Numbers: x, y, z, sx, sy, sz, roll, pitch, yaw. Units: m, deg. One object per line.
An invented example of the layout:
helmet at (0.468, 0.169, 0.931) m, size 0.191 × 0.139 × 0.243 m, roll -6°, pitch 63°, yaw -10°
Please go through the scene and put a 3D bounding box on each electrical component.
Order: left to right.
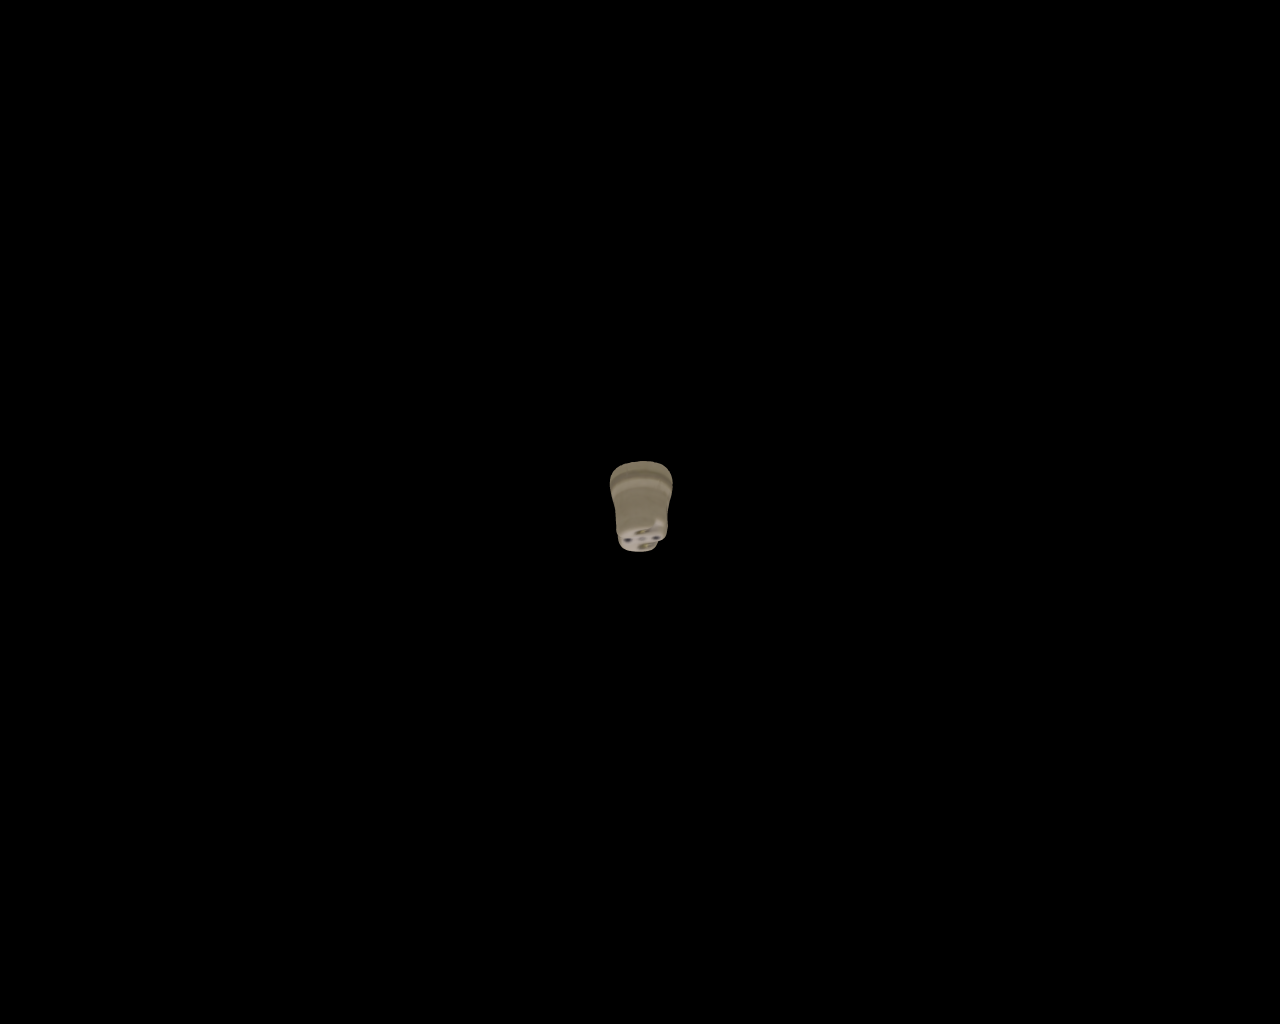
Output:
electrical component at (0.001, -0.003, 0.650) m, size 0.040 × 0.046 × 0.040 m, roll 0°, pitch -31°, yaw 0°
